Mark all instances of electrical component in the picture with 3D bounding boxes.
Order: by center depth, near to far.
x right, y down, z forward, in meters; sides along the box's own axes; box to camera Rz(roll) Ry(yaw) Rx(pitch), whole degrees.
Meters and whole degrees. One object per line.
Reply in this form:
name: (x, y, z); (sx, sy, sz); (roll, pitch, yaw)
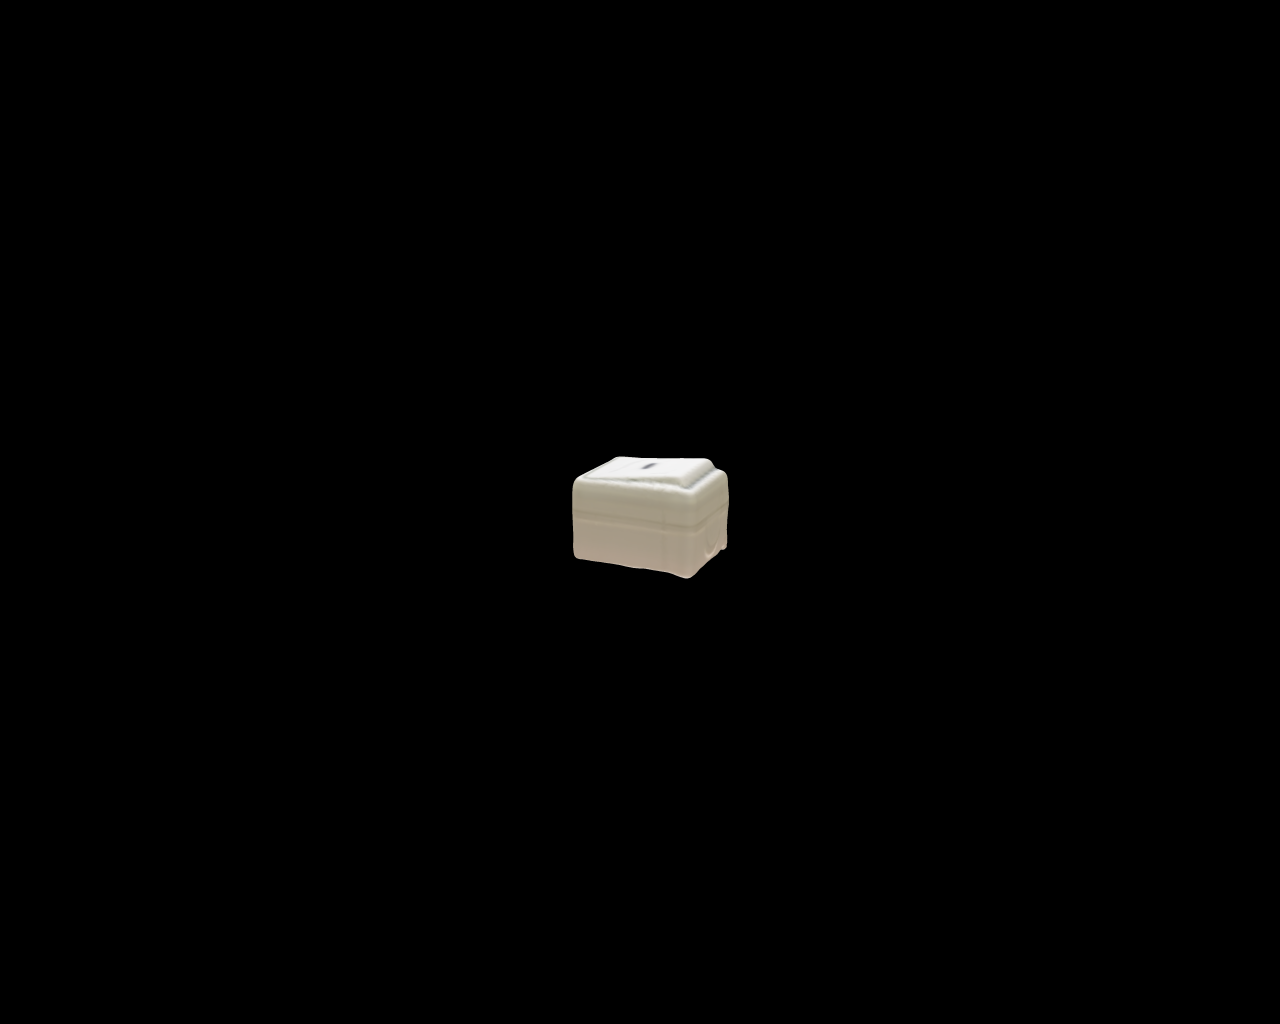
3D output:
electrical component: (0.001, -0.003, 0.650); (0.096, 0.061, 0.062); (8, 20, 24)
